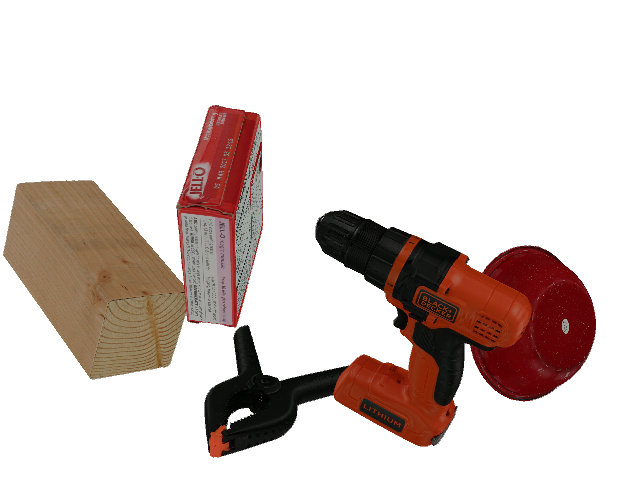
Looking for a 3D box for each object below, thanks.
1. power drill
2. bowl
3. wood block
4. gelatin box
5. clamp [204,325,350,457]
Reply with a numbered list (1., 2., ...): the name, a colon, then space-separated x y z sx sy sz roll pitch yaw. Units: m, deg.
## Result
1. power drill: 0.065 0.075 0.887 0.184 0.188 0.057 28 46 15
2. bowl: 0.228 0.085 1.084 0.161 0.162 0.055 0 -1 -33
3. wood block: -0.223 0.032 1.046 0.090 0.091 0.206 -5 36 -40
4. gelatin box: -0.050 -0.012 0.543 0.030 0.073 0.089 7 -42 4
5. clamp: -0.047 0.158 1.096 0.165 0.036 0.209 11 27 15
